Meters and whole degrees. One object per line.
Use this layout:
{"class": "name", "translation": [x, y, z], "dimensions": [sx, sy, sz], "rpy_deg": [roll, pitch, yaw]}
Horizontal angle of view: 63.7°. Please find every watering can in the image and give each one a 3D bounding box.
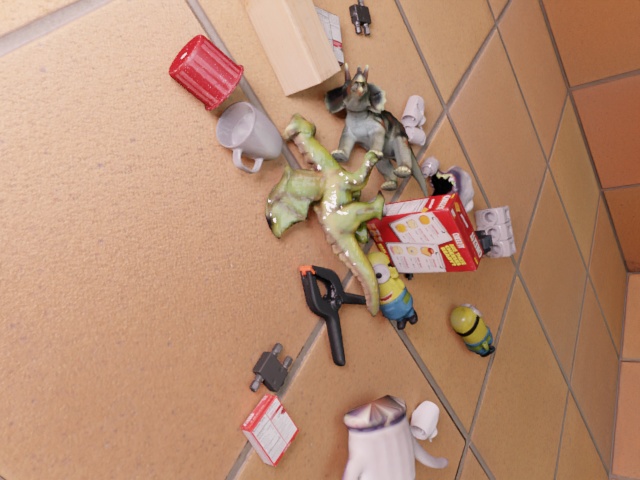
{"class": "watering can", "translation": [0.152, 0.425, 1.042], "dimensions": [0.349, 0.103, 0.225], "rpy_deg": [-4, 86, -48]}

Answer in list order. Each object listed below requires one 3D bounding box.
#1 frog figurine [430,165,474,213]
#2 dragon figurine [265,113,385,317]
{"class": "frog figurine", "translation": [0.384, -0.135, 1.413], "dimensions": [0.159, 0.120, 0.140], "rpy_deg": [4, 60, -38]}
{"class": "dragon figurine", "translation": [0.003, -0.049, 0.983], "dimensions": [0.243, 0.121, 0.413], "rpy_deg": [-1, 80, -29]}
